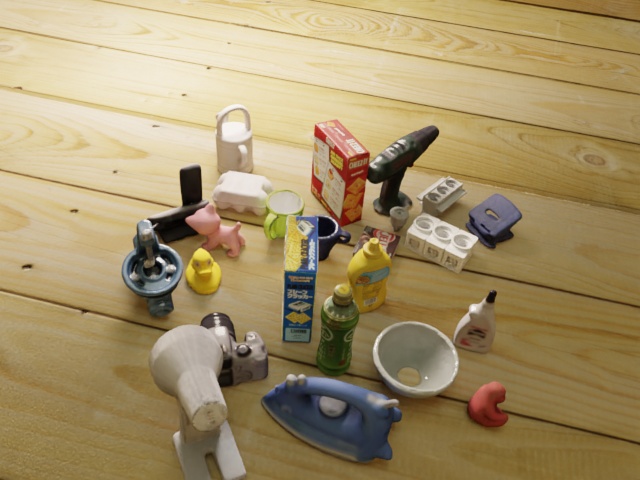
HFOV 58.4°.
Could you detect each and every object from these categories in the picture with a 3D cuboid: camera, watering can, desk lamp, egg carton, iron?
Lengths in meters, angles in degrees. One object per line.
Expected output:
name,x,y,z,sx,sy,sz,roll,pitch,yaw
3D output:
camera,-0.178,0.200,1.104,0.143,0.101,0.136,-7,45,-13
watering can,-0.235,-0.278,1.530,0.172,0.194,0.101,33,50,26
desk lamp,-0.196,0.275,0.942,0.118,0.214,0.202,-16,48,-21
egg carton,-0.194,-0.119,1.459,0.150,0.069,0.107,9,44,3
iron,0.016,0.287,1.003,0.258,0.141,0.119,14,44,9

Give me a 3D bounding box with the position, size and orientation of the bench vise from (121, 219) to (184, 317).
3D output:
bench vise,-0.364,0.027,1.179,0.122,0.220,0.206,-28,53,-30

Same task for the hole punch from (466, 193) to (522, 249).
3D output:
hole punch,0.435,-0.050,1.437,0.101,0.091,0.108,-19,49,-24

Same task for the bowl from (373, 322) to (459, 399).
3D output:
bowl,0.181,0.245,1.113,0.167,0.075,0.167,3,44,-3

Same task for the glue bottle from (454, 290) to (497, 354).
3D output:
glue bottle,0.323,0.159,1.147,0.078,0.173,0.037,12,44,7

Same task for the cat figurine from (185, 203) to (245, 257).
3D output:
cat figurine,-0.240,-0.030,1.325,0.127,0.118,0.067,10,44,5

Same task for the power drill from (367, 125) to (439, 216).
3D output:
power drill,0.203,-0.172,1.455,0.230,0.208,0.075,-29,53,-31

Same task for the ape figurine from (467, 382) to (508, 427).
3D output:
ape figurine,0.317,0.298,1.060,0.076,0.092,0.078,5,44,0

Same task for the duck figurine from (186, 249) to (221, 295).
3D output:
duck figurine,-0.258,0.056,1.257,0.078,0.086,0.104,-10,46,-16

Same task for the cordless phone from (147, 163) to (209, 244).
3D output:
cordless phone,-0.333,-0.095,1.335,0.148,0.185,0.094,-23,50,-27

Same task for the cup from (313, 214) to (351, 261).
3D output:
cup,0.012,0.005,1.332,0.117,0.095,0.092,12,44,7
